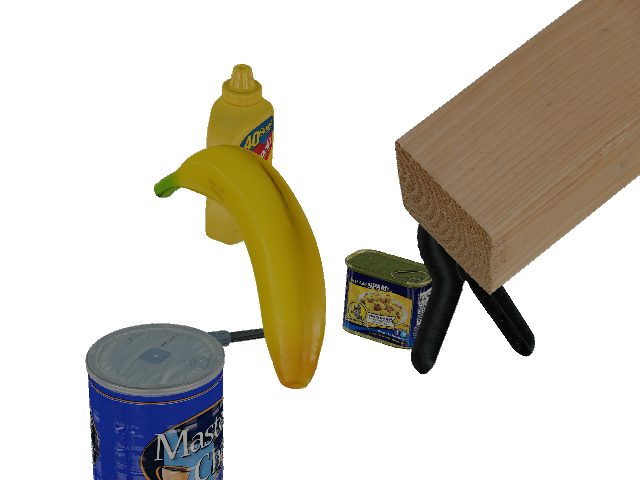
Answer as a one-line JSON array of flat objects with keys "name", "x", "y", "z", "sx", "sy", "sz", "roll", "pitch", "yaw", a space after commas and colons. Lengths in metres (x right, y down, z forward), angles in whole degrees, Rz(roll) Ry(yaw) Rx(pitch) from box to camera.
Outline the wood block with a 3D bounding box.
[{"name": "wood block", "x": 0.157, "y": -0.073, "z": 0.686, "sx": 0.206, "sy": 0.091, "sz": 0.090, "roll": -38, "pitch": -26, "yaw": -10}]

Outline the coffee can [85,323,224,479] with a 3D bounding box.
[{"name": "coffee can", "x": -0.125, "y": 0.149, "z": 0.820, "sx": 0.103, "sy": 0.140, "sz": 0.103, "roll": 2, "pitch": 22, "yaw": -1}]

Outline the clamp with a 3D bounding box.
[{"name": "clamp", "x": 0.114, "y": 0.030, "z": 0.902, "sx": 0.120, "sy": 0.171, "sz": 0.039, "roll": -16, "pitch": 0, "yaw": -32}]

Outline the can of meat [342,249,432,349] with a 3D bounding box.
[{"name": "can of meat", "x": 0.075, "y": 0.066, "z": 1.181, "sx": 0.102, "sy": 0.084, "sz": 0.057, "roll": 16, "pitch": 24, "yaw": 28}]

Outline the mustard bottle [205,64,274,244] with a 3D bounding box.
[{"name": "mustard bottle", "x": -0.084, "y": -0.096, "z": 1.127, "sx": 0.058, "sy": 0.192, "sz": 0.096, "roll": 21, "pitch": 39, "yaw": 22}]

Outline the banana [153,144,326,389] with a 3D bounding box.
[{"name": "banana", "x": -0.036, "y": -0.002, "z": 0.605, "sx": 0.037, "sy": 0.070, "sz": 0.198, "roll": 12, "pitch": 27, "yaw": -37}]

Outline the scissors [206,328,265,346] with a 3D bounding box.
[{"name": "scissors", "x": -0.115, "y": 0.119, "z": 1.188, "sx": 0.201, "sy": 0.016, "sz": 0.096, "roll": 3, "pitch": 26, "yaw": -17}]
